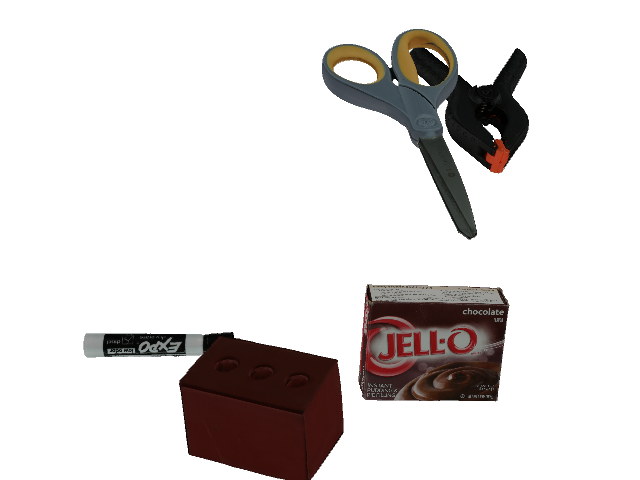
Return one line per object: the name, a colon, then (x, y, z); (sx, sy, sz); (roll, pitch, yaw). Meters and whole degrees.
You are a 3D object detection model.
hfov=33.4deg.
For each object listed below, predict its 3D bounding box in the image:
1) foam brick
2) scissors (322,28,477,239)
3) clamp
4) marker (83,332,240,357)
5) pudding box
foam brick: (-0.032, 0.095, 0.603); (0.078, 0.051, 0.053); (9, 29, 21)
scissors: (0.043, -0.070, 0.636); (0.096, 0.016, 0.201); (3, 41, 4)
clamp: (0.145, -0.135, 1.028); (0.120, 0.039, 0.171); (2, 44, 2)
marker: (-0.123, 0.081, 0.831); (0.121, 0.020, 0.020); (-1, 0, 1)
pudding box: (0.090, 0.082, 0.859); (0.113, 0.090, 0.039); (0, 26, -5)
